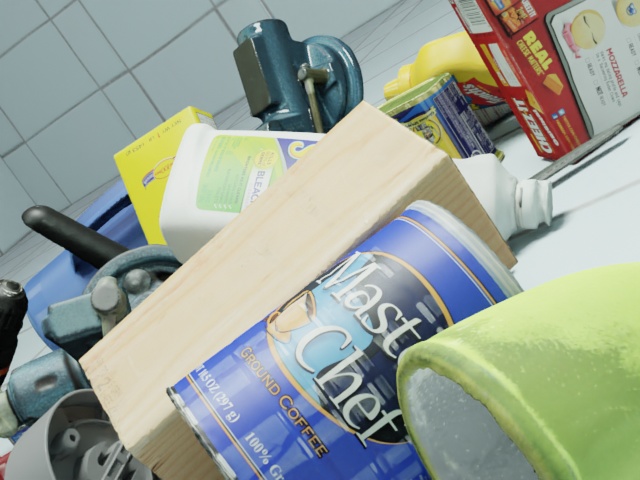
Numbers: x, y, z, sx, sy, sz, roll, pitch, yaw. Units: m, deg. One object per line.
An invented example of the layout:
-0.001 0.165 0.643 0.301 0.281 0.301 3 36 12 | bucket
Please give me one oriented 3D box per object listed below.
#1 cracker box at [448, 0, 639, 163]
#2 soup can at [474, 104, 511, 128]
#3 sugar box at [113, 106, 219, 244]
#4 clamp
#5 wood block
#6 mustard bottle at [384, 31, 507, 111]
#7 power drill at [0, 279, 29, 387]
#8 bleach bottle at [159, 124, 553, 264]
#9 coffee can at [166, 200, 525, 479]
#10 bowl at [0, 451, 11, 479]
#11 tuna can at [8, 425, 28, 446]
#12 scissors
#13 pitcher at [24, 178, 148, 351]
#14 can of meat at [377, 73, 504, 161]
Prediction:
0.210 -0.182 0.756 0.213 0.164 0.072 -36 15 -5 | cracker box
0.133 -0.131 0.985 0.102 0.068 0.068 -31 13 13 | soup can
-0.108 -0.018 0.939 0.093 0.176 0.048 -31 -19 19 | sugar box
-0.138 0.037 0.870 0.210 0.164 0.036 -7 28 6 | clamp
-0.011 0.038 0.561 0.206 0.090 0.090 -42 37 -4 | wood block
0.139 -0.143 0.892 0.192 0.058 0.096 -10 -16 33 | mustard bottle
-0.305 0.137 0.859 0.185 0.057 0.187 -61 3 26 | power drill
0.025 -0.029 0.702 0.251 0.068 0.102 0 55 19 | bleach bottle
0.019 0.064 0.468 0.140 0.103 0.103 -37 13 -9 | coffee can
-0.198 0.185 0.660 0.162 0.055 0.162 -28 11 6 | bowl
-0.233 0.153 0.933 0.086 0.033 0.086 -32 13 8 | tuna can
0.112 -0.014 0.715 0.202 0.016 0.096 -30 11 23 | scissors
-0.187 0.017 1.087 0.243 0.149 0.145 -35 12 10 | pitcher
0.084 -0.079 0.875 0.102 0.084 0.057 -24 15 39 | can of meat
